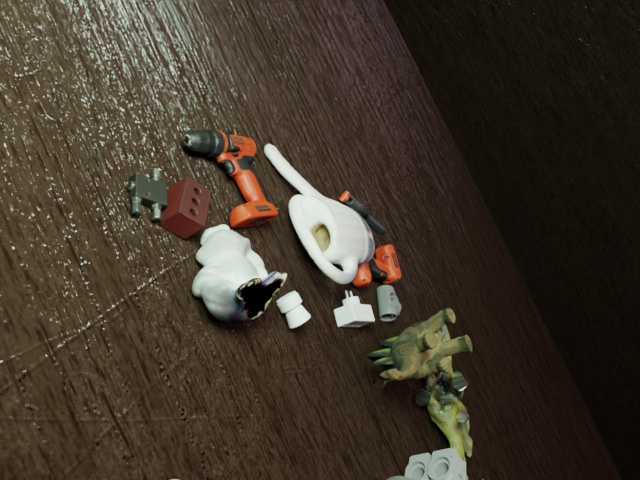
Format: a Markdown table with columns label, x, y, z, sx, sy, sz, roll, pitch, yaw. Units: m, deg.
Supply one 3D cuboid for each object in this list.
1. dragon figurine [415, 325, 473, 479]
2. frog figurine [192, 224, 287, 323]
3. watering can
| label | x | y | z | sx | sy | sz | roll | pitch | yaw |
| --- | --- | --- | --- | --- | --- | --- | --- | --- | --- |
| dragon figurine | 0.329 | 0.416 | 1.286 | 0.420 | 0.122 | 0.238 | -70 | 144 | -50 |
| frog figurine | -0.149 | 0.052 | 0.825 | 0.161 | 0.120 | 0.139 | 34 | 40 | 28 |
| watering can | 0.003 | -0.057 | 1.128 | 0.223 | 0.103 | 0.353 | 12 | 47 | -55 |
